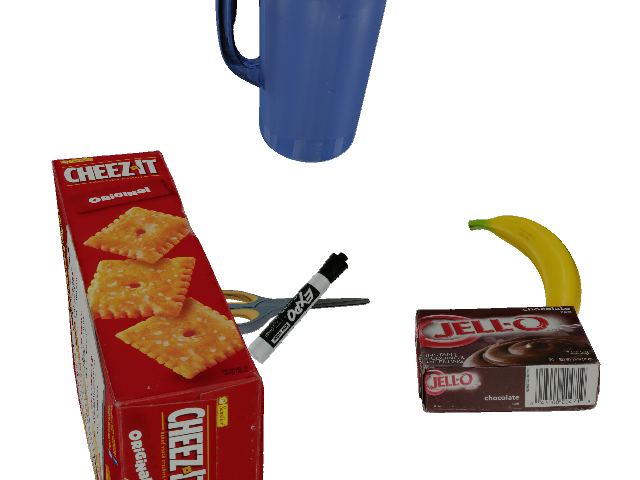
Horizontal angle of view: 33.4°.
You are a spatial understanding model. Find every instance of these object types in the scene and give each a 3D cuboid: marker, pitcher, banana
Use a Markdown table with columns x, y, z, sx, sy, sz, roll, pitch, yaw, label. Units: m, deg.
| x | y | z | sx | sy | sz | roll | pitch | yaw | label |
| --- | --- | --- | --- | --- | --- | --- | --- | --- | --- |
| -0.018 | 0.057 | 0.930 | 0.020 | 0.121 | 0.020 | 38 | -16 | 13 | marker |
| -0.015 | -0.200 | 1.099 | 0.149 | 0.243 | 0.144 | 30 | 51 | 19 | pitcher |
| 0.228 | 0.025 | 1.113 | 0.069 | 0.037 | 0.198 | -30 | 38 | -2 | banana |

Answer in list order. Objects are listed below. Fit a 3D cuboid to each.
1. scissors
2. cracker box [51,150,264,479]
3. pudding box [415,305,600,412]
| x | y | z | sx | sy | sz | roll | pitch | yaw | label |
| --- | --- | --- | --- | --- | --- | --- | --- | --- | --- |
| -0.040 | 0.081 | 1.194 | 0.201 | 0.016 | 0.096 | 4 | 24 | -5 | scissors |
| -0.089 | 0.073 | 0.561 | 0.072 | 0.164 | 0.214 | -8 | 34 | -16 | cracker box |
| 0.121 | 0.077 | 0.709 | 0.113 | 0.039 | 0.090 | 0 | 21 | 2 | pudding box |
